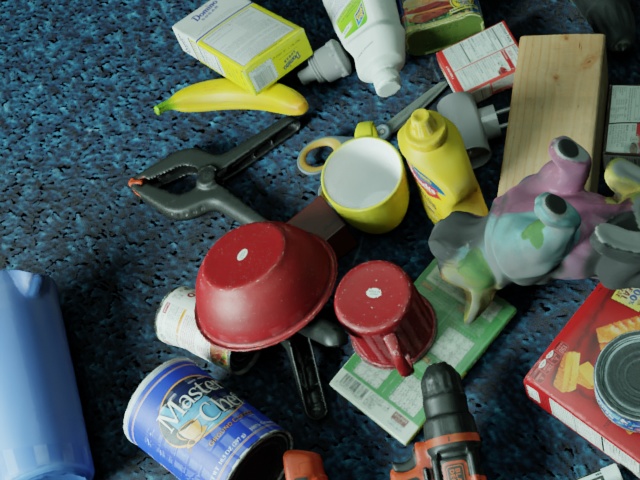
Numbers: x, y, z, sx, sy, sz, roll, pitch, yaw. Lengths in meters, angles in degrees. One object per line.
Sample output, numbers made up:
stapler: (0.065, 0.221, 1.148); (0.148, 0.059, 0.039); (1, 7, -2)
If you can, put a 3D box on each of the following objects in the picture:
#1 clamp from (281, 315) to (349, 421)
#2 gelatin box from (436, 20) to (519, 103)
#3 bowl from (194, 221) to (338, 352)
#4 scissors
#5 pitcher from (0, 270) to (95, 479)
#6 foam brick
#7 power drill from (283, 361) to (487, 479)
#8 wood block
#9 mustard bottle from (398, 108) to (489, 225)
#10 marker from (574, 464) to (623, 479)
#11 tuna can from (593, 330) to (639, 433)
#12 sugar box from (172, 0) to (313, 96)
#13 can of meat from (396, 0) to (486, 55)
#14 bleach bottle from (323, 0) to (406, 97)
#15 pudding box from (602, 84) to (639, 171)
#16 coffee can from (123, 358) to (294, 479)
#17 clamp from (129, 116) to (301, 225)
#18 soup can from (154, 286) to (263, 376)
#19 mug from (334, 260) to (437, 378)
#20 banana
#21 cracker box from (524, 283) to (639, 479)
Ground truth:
clamp: (-0.019, 0.086, 1.094); (0.039, 0.120, 0.171); (-5, 50, -31)
gelatin box: (0.187, -0.199, 1.216); (0.089, 0.030, 0.073); (-25, 57, 4)
bowl: (-0.066, 0.033, 1.078); (0.162, 0.055, 0.162); (-17, 42, 15)
scissors: (0.052, -0.126, 1.228); (0.096, 0.016, 0.201); (32, 77, 23)
pitcher: (-0.328, 0.167, 1.150); (0.145, 0.149, 0.243); (-18, 61, -9)
foam brick: (-0.008, 0.001, 1.163); (0.078, 0.051, 0.053); (-38, 59, -2)
power drill: (0.063, 0.219, 1.011); (0.188, 0.057, 0.184); (-14, 67, 13)
wood block: (0.245, -0.104, 1.110); (0.090, 0.090, 0.206); (3, 65, 20)
mustard bottle: (0.121, -0.073, 1.075); (0.058, 0.191, 0.096); (-34, 58, -1)
marker: (0.218, 0.236, 0.981); (0.121, 0.020, 0.020); (-23, 58, 6)
tuna can: (0.281, 0.122, 0.926); (0.086, 0.033, 0.086); (-7, 63, 14)
sugar box: (-0.097, -0.243, 1.300); (0.093, 0.048, 0.176); (-37, 41, -14)
can of meat: (0.139, -0.272, 1.256); (0.102, 0.057, 0.084); (-15, 62, 11)
bleach bottle: (0.048, -0.273, 1.266); (0.068, 0.103, 0.251); (2, 59, -27)
pudding box: (0.355, -0.117, 1.110); (0.114, 0.039, 0.090); (4, 64, 18)
coffee can: (-0.112, 0.196, 1.065); (0.140, 0.102, 0.102); (31, 76, 29)
clamp: (-0.120, -0.076, 1.250); (0.210, 0.036, 0.164); (4, 63, 19)
soup can: (-0.117, 0.096, 1.140); (0.102, 0.068, 0.068); (19, 71, 27)
mug: (0.066, 0.082, 1.060); (0.093, 0.081, 0.117); (-22, 56, 9)
banana: (-0.098, -0.168, 1.283); (0.198, 0.037, 0.069); (0, 43, 21)
cracker box: (0.319, 0.133, 0.970); (0.214, 0.072, 0.164); (36, 80, 30)
